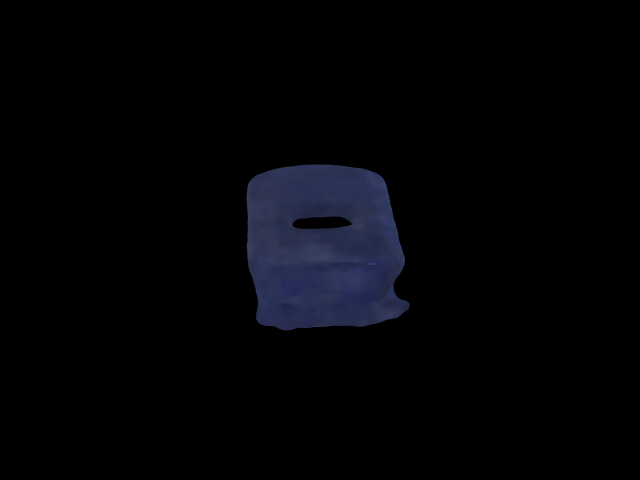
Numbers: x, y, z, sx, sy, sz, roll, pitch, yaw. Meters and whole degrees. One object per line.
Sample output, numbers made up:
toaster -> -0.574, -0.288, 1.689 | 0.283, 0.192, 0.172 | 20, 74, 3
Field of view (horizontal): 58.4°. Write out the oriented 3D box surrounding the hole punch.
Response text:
hole punch -> 0.004, 0.001, 0.400 | 0.109, 0.091, 0.101 | -3, 22, -7
